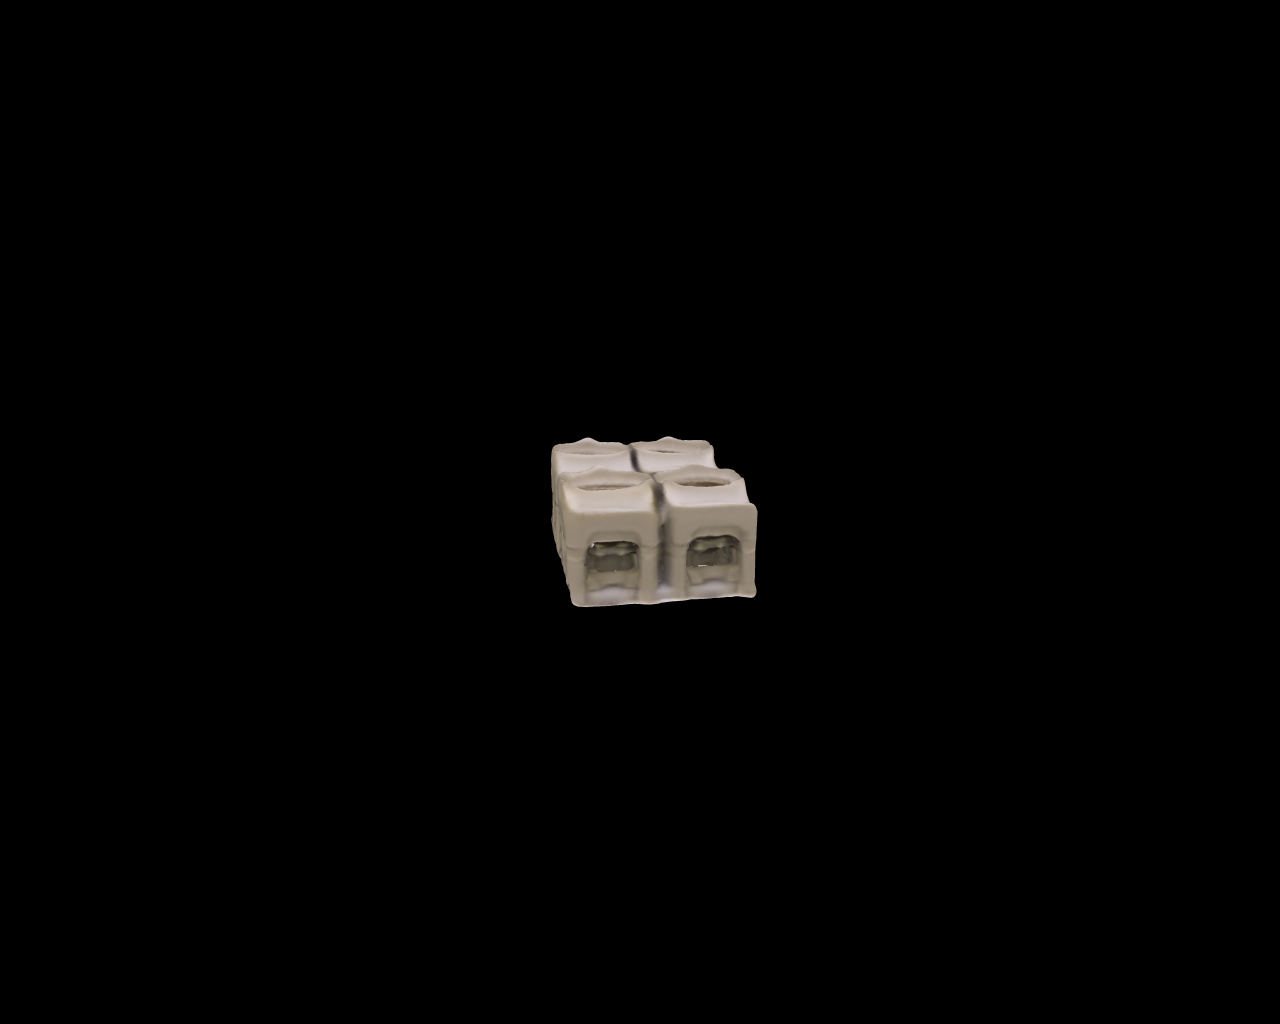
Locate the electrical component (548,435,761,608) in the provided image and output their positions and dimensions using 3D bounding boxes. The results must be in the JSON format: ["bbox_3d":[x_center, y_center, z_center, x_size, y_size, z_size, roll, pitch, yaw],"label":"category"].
[{"bbox_3d":[0.001,-0.003,0.650,0.105,0.060,0.186,-2,14,-7],"label":"electrical component"}]
